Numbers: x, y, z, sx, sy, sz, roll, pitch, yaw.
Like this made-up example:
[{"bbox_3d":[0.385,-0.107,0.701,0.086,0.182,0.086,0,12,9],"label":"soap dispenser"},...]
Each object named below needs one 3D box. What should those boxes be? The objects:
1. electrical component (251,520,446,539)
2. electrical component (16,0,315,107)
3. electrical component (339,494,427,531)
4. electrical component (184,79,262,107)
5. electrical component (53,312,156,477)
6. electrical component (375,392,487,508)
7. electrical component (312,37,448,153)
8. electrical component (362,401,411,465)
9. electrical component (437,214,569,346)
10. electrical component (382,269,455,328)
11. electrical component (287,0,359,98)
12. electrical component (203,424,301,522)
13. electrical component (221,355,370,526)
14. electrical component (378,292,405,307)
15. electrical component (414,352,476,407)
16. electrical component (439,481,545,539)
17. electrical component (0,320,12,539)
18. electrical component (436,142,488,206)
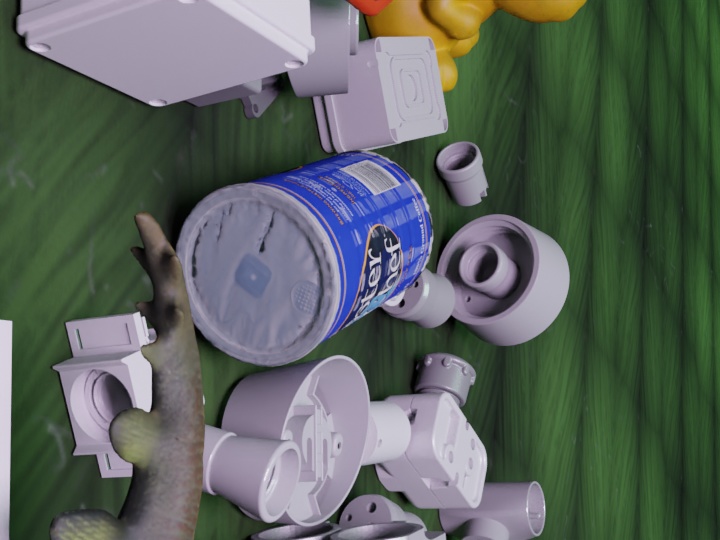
[{"bbox_3d":[-0.034,0.183,0.585,0.186,0.105,0.060,1,83,-62],"label":"electrical component"},{"bbox_3d":[-0.095,-0.134,0.542,0.109,0.109,0.056,19,64,-60],"label":"electrical component"},{"bbox_3d":[0.016,0.183,0.746,0.055,0.045,0.045,42,48,-50],"label":"electrical component"},{"bbox_3d":[-0.078,-0.140,0.642,0.076,0.047,0.083,18,68,-60],"label":"electrical component"},{"bbox_3d":[-0.112,0.059,0.537,0.064,0.042,0.081,-26,107,-63],"label":"electrical component"},{"bbox_3d":[0.049,0.136,0.802,0.095,0.059,0.053,57,38,-40],"label":"electrical component"},{"bbox_3d":[0.014,-0.131,0.802,0.113,0.057,0.078,-24,105,-61],"label":"electrical component"},{"bbox_3d":[-0.003,0.111,0.728,0.081,0.043,0.043,10,75,-61],"label":"electrical component"},{"bbox_3d":[0.116,0.005,0.914,0.060,0.108,0.108,30,57,-49],"label":"electrical component"},{"bbox_3d":[0.043,0.019,0.834,0.055,0.045,0.045,23,64,-58],"label":"electrical component"},{"bbox_3d":[-0.033,-0.162,0.700,0.099,0.064,0.099,180,-90,-88],"label":"electrical component"},{"bbox_3d":[-0.070,0.105,0.578,0.044,0.065,0.044,13,90,-68],"label":"electrical component"},{"bbox_3d":[-0.036,0.103,0.644,0.099,0.064,0.099,23,64,-58],"label":"electrical component"},{"bbox_3d":[0.000,0.000,0.755,0.055,0.047,0.055,23,64,-59],"label":"electrical component"},{"bbox_3d":[0.063,0.100,0.856,0.048,0.048,0.062,51,48,-45],"label":"electrical component"},{"bbox_3d":[0.103,0.208,0.869,0.043,0.077,0.079,61,35,-35],"label":"electrical component"},{"bbox_3d":[-0.195,0.057,0.358,0.150,0.062,0.089,14,71,-60],"label":"electrical component"},{"bbox_3d":[0.093,-0.085,0.961,0.046,0.040,0.040,63,33,-44],"label":"electrical component"}]
